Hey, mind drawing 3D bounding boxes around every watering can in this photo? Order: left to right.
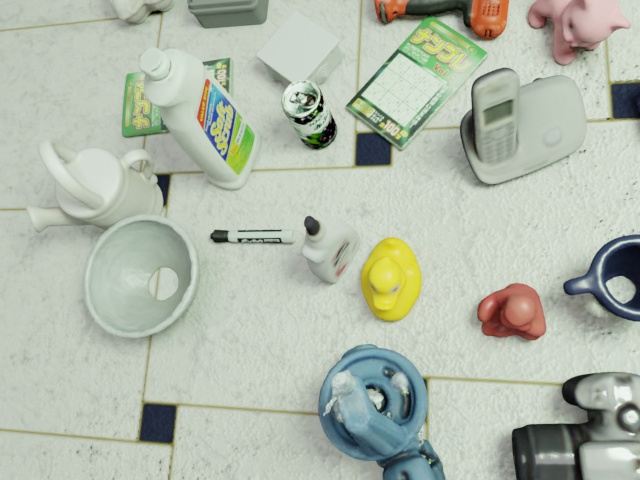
[{"bbox_3d":[-0.306,-0.067,0.764,0.100,0.194,0.173,34,86,19],"label":"watering can"}]

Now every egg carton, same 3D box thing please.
[{"bbox_3d":[-0.296,-0.426,0.919,0.107,0.069,0.150,-22,72,7],"label":"egg carton"}]

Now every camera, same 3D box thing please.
[{"bbox_3d":[0.274,0.212,0.601,0.136,0.101,0.143,-4,75,13],"label":"camera"}]

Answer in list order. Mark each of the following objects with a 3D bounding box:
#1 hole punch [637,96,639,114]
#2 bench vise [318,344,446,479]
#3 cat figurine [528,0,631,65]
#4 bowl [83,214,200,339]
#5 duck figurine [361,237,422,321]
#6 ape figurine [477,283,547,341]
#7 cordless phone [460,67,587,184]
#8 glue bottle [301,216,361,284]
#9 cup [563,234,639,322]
[{"bbox_3d":[0.437,-0.155,0.661,0.101,0.091,0.108,-19,72,8],"label":"hole punch"},{"bbox_3d":[0.075,0.196,0.591,0.121,0.220,0.207,-43,70,0],"label":"bench vise"},{"bbox_3d":[0.318,-0.283,0.708,0.067,0.118,0.127,-29,71,5],"label":"cat figurine"},{"bbox_3d":[-0.229,0.053,0.778,0.167,0.075,0.167,-3,75,13],"label":"bowl"},{"bbox_3d":[0.083,0.043,0.699,0.077,0.086,0.104,3,77,15],"label":"duck figurine"},{"bbox_3d":[0.223,0.082,0.652,0.077,0.092,0.076,39,88,19],"label":"ape figurine"},{"bbox_3d":[0.236,-0.148,0.658,0.147,0.185,0.094,-24,72,7],"label":"cordless phone"},{"bbox_3d":[0.006,0.002,0.682,0.037,0.173,0.078,26,83,19],"label":"glue bottle"},{"bbox_3d":[0.326,0.051,0.633,0.117,0.095,0.091,-11,74,11],"label":"cup"}]
